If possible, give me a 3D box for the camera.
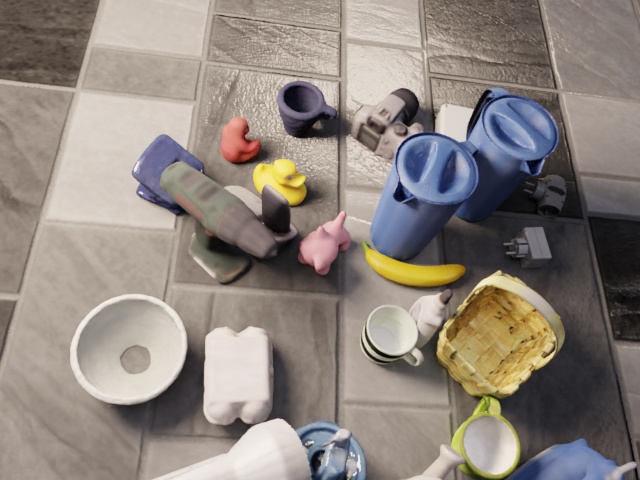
[{"bbox_3d":[0.155,-0.239,1.138,0.143,0.101,0.137,37,64,9],"label":"camera"}]

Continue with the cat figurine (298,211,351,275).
[{"bbox_3d":[0.009,0.004,0.983,0.067,0.117,0.128,33,63,8],"label":"cat figurine"}]

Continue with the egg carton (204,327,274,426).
[{"bbox_3d":[-0.125,0.208,0.885,0.107,0.069,0.150,0,64,-10],"label":"egg carton"}]

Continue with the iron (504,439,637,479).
[{"bbox_3d":[0.339,0.389,0.835,0.259,0.141,0.118,-23,70,-20],"label":"iron"}]

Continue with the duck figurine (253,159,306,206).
[{"bbox_3d":[-0.071,-0.116,1.046,0.104,0.086,0.077,27,63,4],"label":"duck figurine"}]

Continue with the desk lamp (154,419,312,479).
[{"bbox_3d":[-0.123,0.326,0.746,0.203,0.213,0.118,-15,67,-16],"label":"desk lamp"}]

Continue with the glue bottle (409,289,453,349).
[{"bbox_3d":[0.180,0.117,0.924,0.037,0.173,0.078,16,62,-1],"label":"glue bottle"}]

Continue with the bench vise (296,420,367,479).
[{"bbox_3d":[0.011,0.335,0.761,0.121,0.219,0.207,0,64,-9],"label":"bench vise"}]

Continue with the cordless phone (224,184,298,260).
[{"bbox_3d":[-0.103,-0.060,0.957,0.147,0.185,0.094,36,64,9],"label":"cordless phone"}]

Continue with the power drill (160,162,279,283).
[{"bbox_3d":[-0.157,-0.015,0.912,0.229,0.208,0.076,41,65,11],"label":"power drill"}]

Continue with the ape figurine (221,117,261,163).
[{"bbox_3d":[-0.152,-0.193,1.067,0.076,0.092,0.077,-36,74,-23],"label":"ape figurine"}]

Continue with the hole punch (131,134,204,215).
[{"bbox_3d":[-0.263,-0.118,1.011,0.101,0.091,0.109,26,62,4],"label":"hole punch"}]

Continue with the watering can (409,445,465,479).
[{"bbox_3d":[0.144,0.367,0.782,0.101,0.194,0.173,10,63,-4],"label":"watering can"}]

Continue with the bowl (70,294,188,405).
[{"bbox_3d":[-0.285,0.172,0.873,0.167,0.074,0.167,4,63,-8],"label":"bowl"}]

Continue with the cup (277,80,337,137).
[{"bbox_3d":[-0.028,-0.242,1.111,0.117,0.095,0.092,18,62,-1],"label":"cup"}]
